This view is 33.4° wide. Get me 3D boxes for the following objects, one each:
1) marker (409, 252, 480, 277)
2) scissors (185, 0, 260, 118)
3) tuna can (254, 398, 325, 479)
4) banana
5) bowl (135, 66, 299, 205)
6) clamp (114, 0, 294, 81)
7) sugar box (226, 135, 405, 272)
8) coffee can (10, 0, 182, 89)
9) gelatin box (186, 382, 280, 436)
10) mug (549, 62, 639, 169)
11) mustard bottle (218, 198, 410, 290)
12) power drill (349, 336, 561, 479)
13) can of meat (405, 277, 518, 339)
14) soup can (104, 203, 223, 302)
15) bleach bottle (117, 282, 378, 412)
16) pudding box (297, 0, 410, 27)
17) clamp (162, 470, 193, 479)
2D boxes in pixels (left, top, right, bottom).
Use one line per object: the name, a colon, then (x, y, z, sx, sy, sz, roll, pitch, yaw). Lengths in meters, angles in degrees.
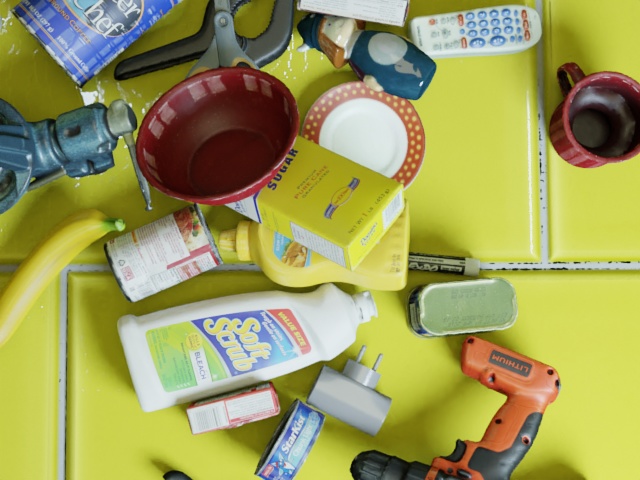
marker: (0.104, 0.023, 1.103, 0.121, 0.020, 0.020, 6, 85, -1)
scissors: (-0.113, -0.207, 1.078, 0.096, 0.016, 0.202, -20, 91, 2)
tuna can: (-0.030, 0.201, 1.051, 0.034, 0.086, 0.086, 30, 85, -1)
banana: (-0.276, 0.032, 1.068, 0.198, 0.070, 0.037, -45, 118, 6)
bowl: (-0.093, -0.089, 1.026, 0.162, 0.055, 0.162, -7, 56, 10)
clamp: (-0.102, -0.203, 1.106, 0.164, 0.036, 0.210, 30, 89, 0)
sugar box: (-0.014, -0.047, 1.043, 0.176, 0.048, 0.093, 28, 61, 26)
coffee can: (-0.223, -0.237, 1.071, 0.140, 0.103, 0.103, -42, 88, -4)
gelatin box: (-0.085, 0.167, 1.058, 0.089, 0.073, 0.030, -13, 87, -4)
mug: (0.276, -0.128, 1.090, 0.093, 0.081, 0.117, -33, 87, -5)
mustard bottle: (-0.007, 0.002, 1.071, 0.192, 0.058, 0.096, 1, 60, 7)
power drill: (0.142, 0.192, 1.044, 0.184, 0.057, 0.187, 21, 68, 14)
can of meat: (0.141, 0.068, 1.069, 0.102, 0.084, 0.057, -6, 85, -2)
soup can: (-0.157, 0.013, 1.071, 0.102, 0.068, 0.068, -24, 87, -3)
bleach bottle: (-0.068, 0.091, 1.071, 0.250, 0.068, 0.102, -16, 90, -5)
pudding box: (0.037, -0.264, 1.092, 0.113, 0.039, 0.090, 8, 42, 0)
clamp: (-0.087, 0.290, 1.066, 0.171, 0.039, 0.120, -1, 91, -6)
